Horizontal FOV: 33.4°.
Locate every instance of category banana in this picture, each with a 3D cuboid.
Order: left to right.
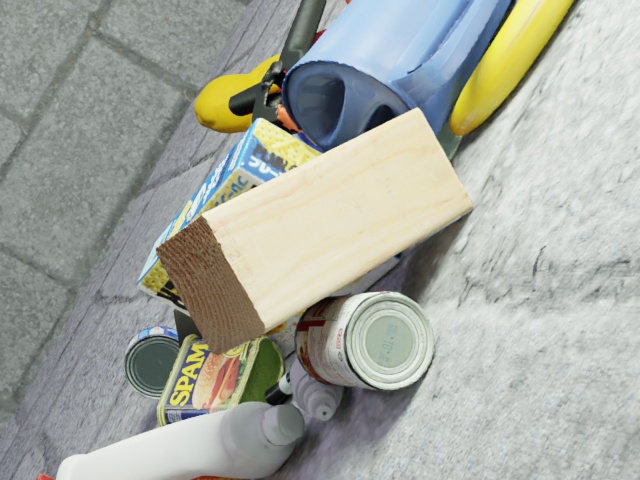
[{"bbox_3d":[0.166,-0.168,0.848,0.198,0.037,0.069,-57,-4,2],"label":"banana"}]

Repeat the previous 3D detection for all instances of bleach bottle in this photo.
[{"bbox_3d":[-0.113,0.185,0.890,0.251,0.102,0.068,-30,53,39],"label":"bleach bottle"}]

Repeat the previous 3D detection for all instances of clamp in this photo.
[{"bbox_3d":[-0.032,-0.168,1.069,0.165,0.036,0.210,-55,21,14],"label":"clamp"}]

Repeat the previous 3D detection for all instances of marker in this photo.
[{"bbox_3d":[-0.013,0.111,0.913,0.121,0.020,0.020,-47,19,41],"label":"marker"}]

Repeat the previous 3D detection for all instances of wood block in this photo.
[{"bbox_3d":[-0.001,-0.008,0.776,0.205,0.090,0.091,-29,-1,-34],"label":"wood block"}]

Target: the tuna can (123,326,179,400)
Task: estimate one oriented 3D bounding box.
[{"bbox_3d":[-0.196,0.149,1.304,0.086,0.086,0.034,-56,14,11],"label":"tuna can"}]

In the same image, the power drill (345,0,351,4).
[{"bbox_3d":[0.054,-0.285,1.382,0.185,0.057,0.187,-35,28,57],"label":"power drill"}]

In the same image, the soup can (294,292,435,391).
[{"bbox_3d":[0.030,0.072,0.756,0.068,0.068,0.102,-63,16,-14],"label":"soup can"}]

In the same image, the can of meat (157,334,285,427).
[{"bbox_3d":[-0.088,0.135,0.970,0.084,0.057,0.102,-5,47,28],"label":"can of meat"}]

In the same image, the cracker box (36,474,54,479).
[{"bbox_3d":[-0.218,0.319,0.899,0.214,0.164,0.072,-54,18,19],"label":"cracker box"}]

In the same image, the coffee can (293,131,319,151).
[{"bbox_3d":[0.042,-0.148,1.071,0.140,0.102,0.103,-53,16,24],"label":"coffee can"}]

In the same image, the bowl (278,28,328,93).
[{"bbox_3d":[0.007,-0.181,1.179,0.162,0.055,0.162,-38,-20,-17],"label":"bowl"}]

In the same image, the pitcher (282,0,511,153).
[{"bbox_3d":[0.087,-0.178,0.912,0.242,0.149,0.145,-56,-26,-29],"label":"pitcher"}]
